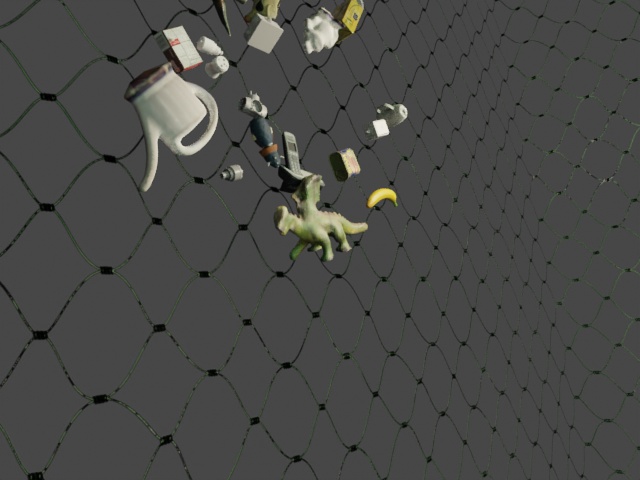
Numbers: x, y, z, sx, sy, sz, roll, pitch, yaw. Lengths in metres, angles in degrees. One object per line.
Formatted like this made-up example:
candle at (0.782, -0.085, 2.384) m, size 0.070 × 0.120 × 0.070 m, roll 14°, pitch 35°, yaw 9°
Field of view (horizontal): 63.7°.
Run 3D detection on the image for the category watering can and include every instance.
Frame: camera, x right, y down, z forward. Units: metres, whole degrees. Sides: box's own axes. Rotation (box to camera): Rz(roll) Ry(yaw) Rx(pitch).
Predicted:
watering can at (-0.380, -0.289, 1.243) m, size 0.221 × 0.103 × 0.355 m, roll 51°, pitch 46°, yaw -21°

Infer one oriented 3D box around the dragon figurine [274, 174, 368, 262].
dragon figurine at (0.005, -0.077, 1.527) m, size 0.416 × 0.122 × 0.240 m, roll -29°, pitch 115°, yaw -47°

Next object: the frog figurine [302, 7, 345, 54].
frog figurine at (-0.009, -0.719, 1.816) m, size 0.136 × 0.124 × 0.159 m, roll 33°, pitch 91°, yaw -46°
